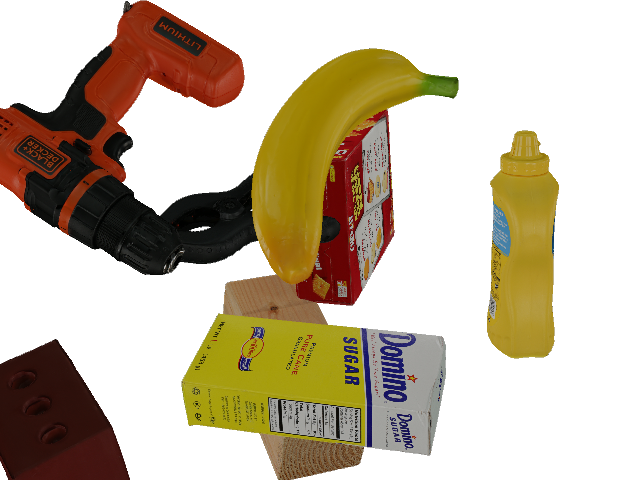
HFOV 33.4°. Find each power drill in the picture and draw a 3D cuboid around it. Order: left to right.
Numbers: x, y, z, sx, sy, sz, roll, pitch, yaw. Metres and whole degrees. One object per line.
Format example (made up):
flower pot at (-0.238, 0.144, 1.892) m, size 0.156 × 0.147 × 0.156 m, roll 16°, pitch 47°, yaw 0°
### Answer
power drill at (-0.137, -0.079, 0.778) m, size 0.184 × 0.187 × 0.057 m, roll 33°, pitch -31°, yaw 9°

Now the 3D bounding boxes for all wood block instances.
wood block at (-0.030, 0.136, 1.113) m, size 0.090 × 0.090 × 0.206 m, roll -9°, pitch 42°, yaw -19°

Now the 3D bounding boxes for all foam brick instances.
foam brick at (-0.138, 0.100, 0.542) m, size 0.053 × 0.051 × 0.078 m, roll -25°, pitch 42°, yaw -22°

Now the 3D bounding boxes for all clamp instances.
clamp at (-0.079, -0.027, 0.969) m, size 0.171 × 0.039 × 0.120 m, roll -10°, pitch 37°, yaw -13°

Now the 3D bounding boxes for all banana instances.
banana at (0.007, -0.054, 0.560) m, size 0.070 × 0.037 × 0.197 m, roll 22°, pitch 46°, yaw 19°

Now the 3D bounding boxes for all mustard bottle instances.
mustard bottle at (0.177, -0.001, 0.934) m, size 0.058 × 0.192 × 0.096 m, roll -2°, pitch 18°, yaw 2°

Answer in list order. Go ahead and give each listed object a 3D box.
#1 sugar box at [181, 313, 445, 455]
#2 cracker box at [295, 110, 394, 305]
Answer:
sugar box at (-0.002, 0.100, 0.768) m, size 0.176 × 0.048 × 0.093 m, roll 2°, pitch 30°, yaw 12°
cracker box at (0.026, -0.045, 1.195) m, size 0.072 × 0.164 × 0.213 m, roll 2°, pitch 21°, yaw 16°
